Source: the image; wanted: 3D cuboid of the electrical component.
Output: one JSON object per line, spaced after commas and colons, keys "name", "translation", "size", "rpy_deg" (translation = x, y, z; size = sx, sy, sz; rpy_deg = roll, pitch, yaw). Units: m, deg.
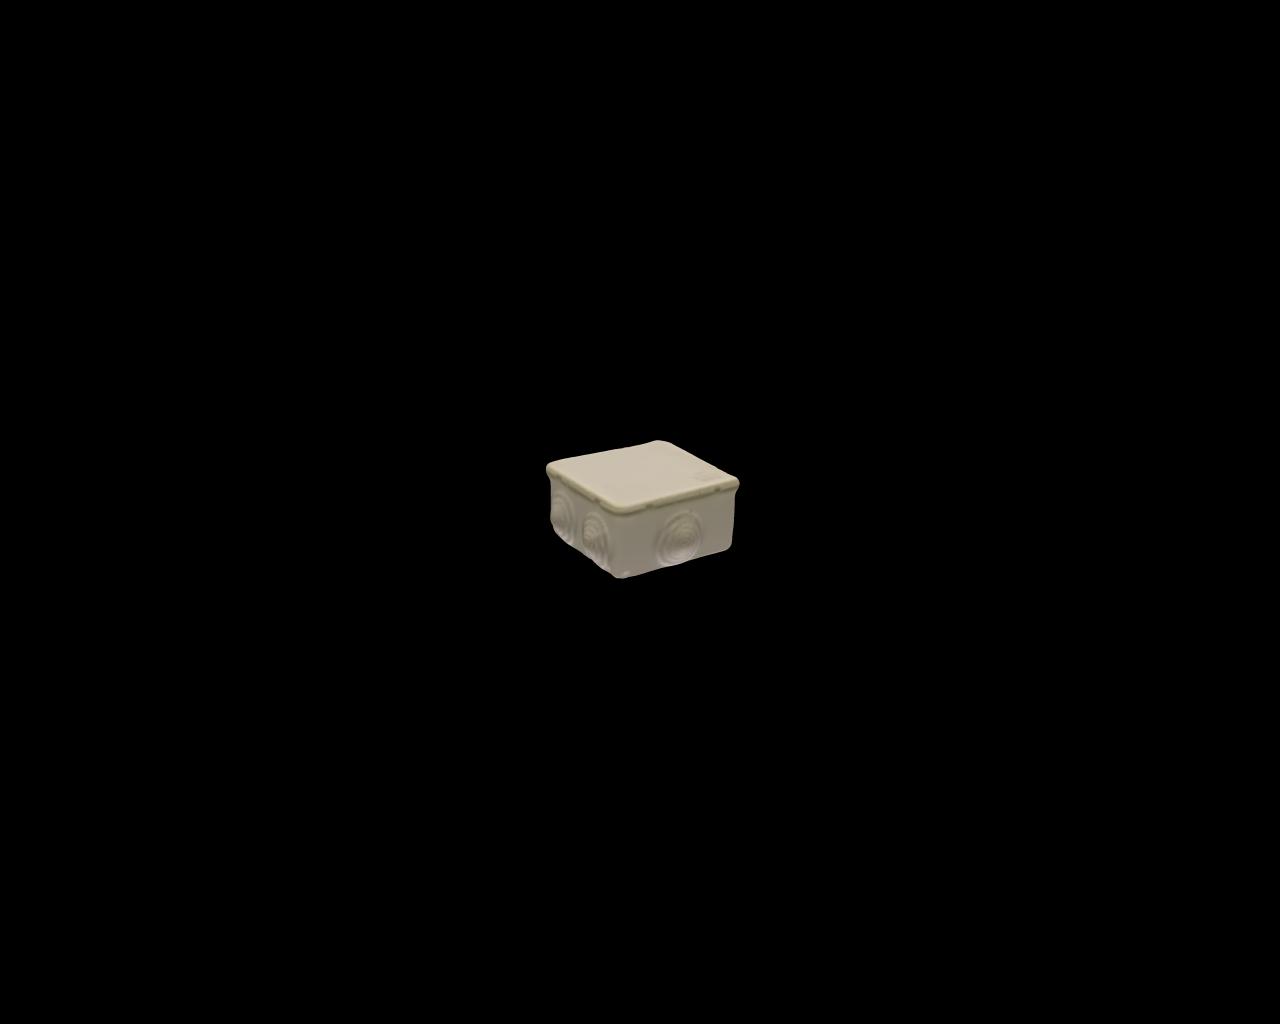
{"name": "electrical component", "translation": [0.001, -0.003, 0.650], "size": [0.100, 0.048, 0.100], "rpy_deg": [-13, 26, -29]}
